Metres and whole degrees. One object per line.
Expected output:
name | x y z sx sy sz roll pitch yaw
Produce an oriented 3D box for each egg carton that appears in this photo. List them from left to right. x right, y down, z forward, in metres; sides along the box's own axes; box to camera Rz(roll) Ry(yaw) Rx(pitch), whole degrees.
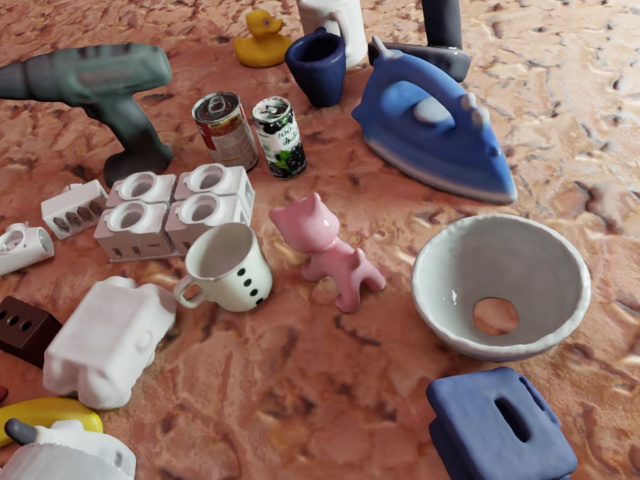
egg carton | -0.227 0.111 0.632 0.107 0.069 0.150 9 53 21

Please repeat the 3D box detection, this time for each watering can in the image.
watering can | 0.008 -0.382 0.911 0.101 0.194 0.172 -38 52 -18

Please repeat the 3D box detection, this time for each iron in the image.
iron | 0.148 -0.158 0.719 0.119 0.142 0.257 -36 51 -16

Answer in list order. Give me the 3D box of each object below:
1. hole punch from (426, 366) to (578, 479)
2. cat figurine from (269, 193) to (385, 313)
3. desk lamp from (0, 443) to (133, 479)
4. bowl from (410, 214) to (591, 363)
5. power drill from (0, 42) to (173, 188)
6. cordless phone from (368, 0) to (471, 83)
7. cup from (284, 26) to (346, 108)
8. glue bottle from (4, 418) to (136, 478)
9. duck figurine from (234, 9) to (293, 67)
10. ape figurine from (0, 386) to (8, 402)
hole punch | 0.150 0.160 0.480 0.101 0.091 0.108 -23 49 -6
cat figurine | 0.006 0.002 0.633 0.067 0.118 0.127 -40 52 -20
desk lamp | -0.176 0.270 0.385 0.117 0.214 0.203 2 51 16
bowl | 0.176 0.058 0.572 0.167 0.075 0.167 -7 49 8
power drill | -0.306 -0.177 0.805 0.229 0.209 0.075 -21 48 -4
cordless phone | 0.137 -0.299 0.814 0.147 0.185 0.094 13 54 24
cup | 0.002 -0.260 0.875 0.091 0.095 0.118 -3 50 12
glue bottle | -0.213 0.191 0.490 0.037 0.173 0.078 -8 49 8
duck figurine | -0.103 -0.354 0.987 0.104 0.086 0.077 -3 50 12
ape figurine | -0.403 0.159 0.620 0.076 0.092 0.077 -36 51 -16
